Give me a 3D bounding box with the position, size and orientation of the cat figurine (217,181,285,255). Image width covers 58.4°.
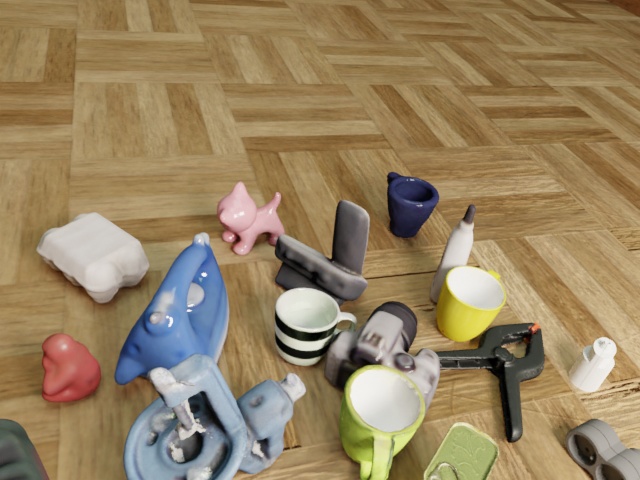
[{"bbox_3d":[-0.115,-0.041,0.922,0.128,0.118,0.067,-20,47,-32],"label":"cat figurine"}]

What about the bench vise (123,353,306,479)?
[{"bbox_3d":[-0.110,0.170,0.577,0.121,0.220,0.208,28,41,21],"label":"bench vise"}]

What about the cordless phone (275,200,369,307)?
[{"bbox_3d":[0.008,0.003,0.841,0.147,0.185,0.094,27,41,20],"label":"cordless phone"}]

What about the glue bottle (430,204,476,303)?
[{"bbox_3d":[0.209,0.017,0.880,0.037,0.173,0.078,15,38,6],"label":"glue bottle"}]

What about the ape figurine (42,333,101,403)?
[{"bbox_3d":[-0.299,0.143,0.670,0.076,0.092,0.078,15,38,6],"label":"ape figurine"}]

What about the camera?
[{"bbox_3d":[0.097,0.142,0.756,0.143,0.101,0.137,24,40,16],"label":"camera"}]

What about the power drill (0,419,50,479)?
[{"bbox_3d":[-0.221,0.262,0.447,0.076,0.208,0.228,-21,48,-33],"label":"power drill"}]

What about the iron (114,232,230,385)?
[{"bbox_3d":[-0.176,0.069,0.751,0.118,0.141,0.258,10,38,0],"label":"iron"}]

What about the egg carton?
[{"bbox_3d":[-0.327,0.023,0.832,0.150,0.069,0.107,29,42,22],"label":"egg carton"}]

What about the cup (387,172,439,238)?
[{"bbox_3d":[0.149,-0.060,1.024,0.092,0.095,0.117,-15,45,-28],"label":"cup"}]
